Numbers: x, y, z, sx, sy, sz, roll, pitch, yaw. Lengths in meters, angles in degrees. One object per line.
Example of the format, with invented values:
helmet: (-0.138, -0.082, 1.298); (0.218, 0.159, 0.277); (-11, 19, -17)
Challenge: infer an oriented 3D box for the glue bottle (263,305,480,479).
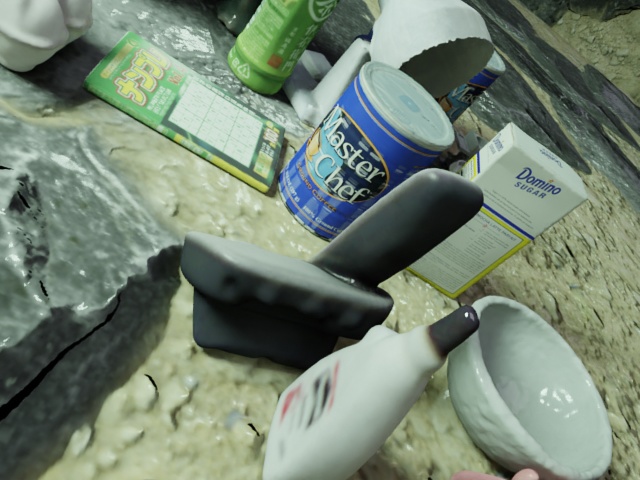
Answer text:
glue bottle: (0.027, 0.086, 0.328); (0.037, 0.173, 0.078); (29, 38, -19)

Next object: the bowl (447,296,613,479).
bowl: (0.166, 0.136, 0.497); (0.168, 0.074, 0.167); (26, 39, -23)

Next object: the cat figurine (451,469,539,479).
cat figurine: (0.172, 0.199, 0.402); (0.128, 0.117, 0.067); (35, 36, -12)

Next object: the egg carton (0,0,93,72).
egg carton: (-0.253, -0.200, 0.434); (0.151, 0.069, 0.107); (32, 37, -16)

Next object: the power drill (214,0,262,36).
power drill: (-0.027, -0.334, 0.671); (0.075, 0.208, 0.230); (48, 36, 6)

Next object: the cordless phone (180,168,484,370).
cordless phone: (0.003, 0.001, 0.380); (0.148, 0.184, 0.094); (16, 44, -33)

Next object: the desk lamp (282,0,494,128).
desk lamp: (0.059, -0.213, 0.626); (0.118, 0.213, 0.203); (-4, 57, -46)

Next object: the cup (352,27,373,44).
cup: (0.068, -0.214, 0.739); (0.118, 0.094, 0.091); (3, 52, -43)
